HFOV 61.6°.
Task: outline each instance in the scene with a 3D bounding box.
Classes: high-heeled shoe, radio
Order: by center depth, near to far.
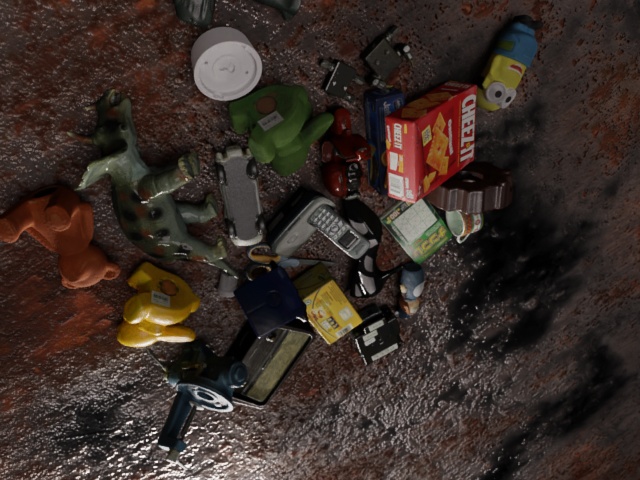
[{"bbox_3d":[0.073,0.020,1.148,0.145,0.086,0.248,-26,115,23],"label":"high-heeled shoe"},{"bbox_3d":[-0.126,0.256,1.183,0.131,0.073,0.229,24,107,-33],"label":"radio"}]

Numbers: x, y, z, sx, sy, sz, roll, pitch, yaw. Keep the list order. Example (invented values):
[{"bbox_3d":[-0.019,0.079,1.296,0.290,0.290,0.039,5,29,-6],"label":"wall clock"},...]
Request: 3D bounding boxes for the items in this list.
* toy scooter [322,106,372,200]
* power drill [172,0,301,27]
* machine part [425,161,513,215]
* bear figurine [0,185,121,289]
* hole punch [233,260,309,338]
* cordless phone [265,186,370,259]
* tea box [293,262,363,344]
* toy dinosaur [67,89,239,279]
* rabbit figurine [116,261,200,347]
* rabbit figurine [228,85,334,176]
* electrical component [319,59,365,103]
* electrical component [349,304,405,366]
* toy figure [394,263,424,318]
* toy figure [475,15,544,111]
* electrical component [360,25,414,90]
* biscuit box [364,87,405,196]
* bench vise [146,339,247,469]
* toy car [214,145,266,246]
[{"bbox_3d":[0.051,-0.145,0.986,0.075,0.135,0.183,-14,124,-17],"label":"toy scooter"},{"bbox_3d":[-0.116,-0.421,0.785,0.207,0.086,0.231,3,119,-29],"label":"power drill"},{"bbox_3d":[0.299,-0.113,1.094,0.179,0.179,0.056,-13,120,-16],"label":"machine part"},{"bbox_3d":[-0.421,0.014,0.884,0.120,0.132,0.195,-10,118,1],"label":"bear figurine"},{"bbox_3d":[-0.099,0.121,1.057,0.116,0.092,0.142,-30,84,2],"label":"hole punch"},{"bbox_3d":[-0.003,-0.002,1.054,0.184,0.089,0.146,39,99,-24],"label":"cordless phone"},{"bbox_3d":[0.012,0.140,1.171,0.098,0.068,0.169,-34,130,-1],"label":"tea box"},{"bbox_3d":[-0.277,-0.045,0.917,0.192,0.131,0.404,-12,127,2],"label":"toy dinosaur"},{"bbox_3d":[-0.318,0.142,1.029,0.162,0.122,0.173,20,124,-41],"label":"rabbit figurine"},{"bbox_3d":[-0.064,-0.189,0.937,0.159,0.121,0.170,-42,154,-11],"label":"rabbit figurine"},{"bbox_3d":[0.033,-0.286,0.964,0.094,0.021,0.063,17,112,-31],"label":"electrical component"},{"bbox_3d":[0.132,0.219,1.284,0.115,0.058,0.134,-26,125,-10],"label":"electrical component"},{"bbox_3d":[0.210,0.127,1.263,0.064,0.058,0.154,-7,122,-13],"label":"toy figure"},{"bbox_3d":[0.361,-0.337,1.041,0.082,0.089,0.180,21,100,-3],"label":"toy figure"},{"bbox_3d":[0.120,-0.321,0.966,0.102,0.045,0.078,-41,128,3],"label":"electrical component"},{"bbox_3d":[0.128,-0.190,1.038,0.063,0.059,0.202,-17,124,-14],"label":"biscuit box"},{"bbox_3d":[-0.257,0.311,1.054,0.224,0.240,0.128,-1,139,26],"label":"bench vise"},{"bbox_3d":[-0.146,-0.079,0.990,0.073,0.056,0.201,-11,122,-10],"label":"toy car"}]
